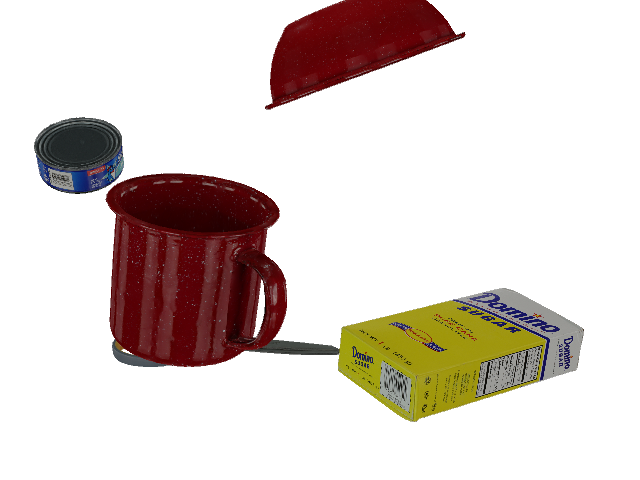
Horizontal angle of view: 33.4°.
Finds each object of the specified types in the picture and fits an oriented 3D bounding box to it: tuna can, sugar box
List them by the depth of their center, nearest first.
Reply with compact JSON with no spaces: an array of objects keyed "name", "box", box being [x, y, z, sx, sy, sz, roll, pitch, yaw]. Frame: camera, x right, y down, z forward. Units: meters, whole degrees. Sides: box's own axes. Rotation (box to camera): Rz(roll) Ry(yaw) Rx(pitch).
[{"name":"sugar box","box":[0.111,0.084,0.837,0.175,0.048,0.093,-14,28,-33]},{"name":"tuna can","box":[-0.239,-0.085,1.063,0.086,0.034,0.086,1,42,-1]}]

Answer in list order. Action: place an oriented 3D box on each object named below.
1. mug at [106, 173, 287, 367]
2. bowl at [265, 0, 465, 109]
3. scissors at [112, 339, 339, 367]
[{"name":"mug","box":[-0.064,0.020,0.581,0.117,0.081,0.093,23,26,33]},{"name":"bowl","box":[0.025,-0.152,0.810,0.162,0.055,0.162,-20,7,2]},{"name":"scissors","box":[-0.090,0.083,0.984,0.201,0.016,0.096,-4,33,-11]}]
